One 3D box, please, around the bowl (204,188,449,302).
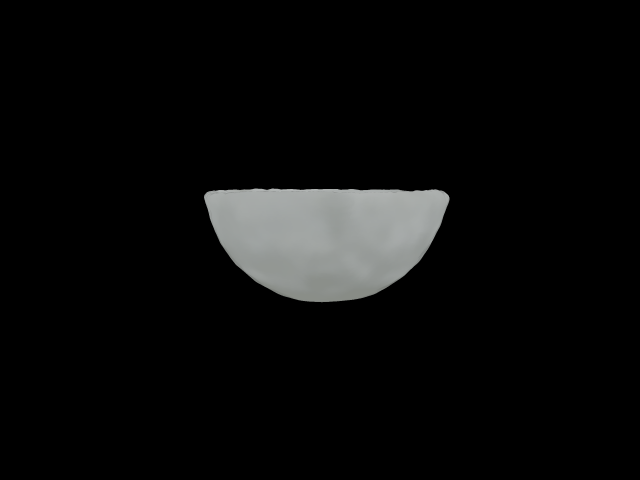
[{"bbox_3d":[0.004,0.001,0.400,0.167,0.075,0.167,0,6,0],"label":"bowl"}]
